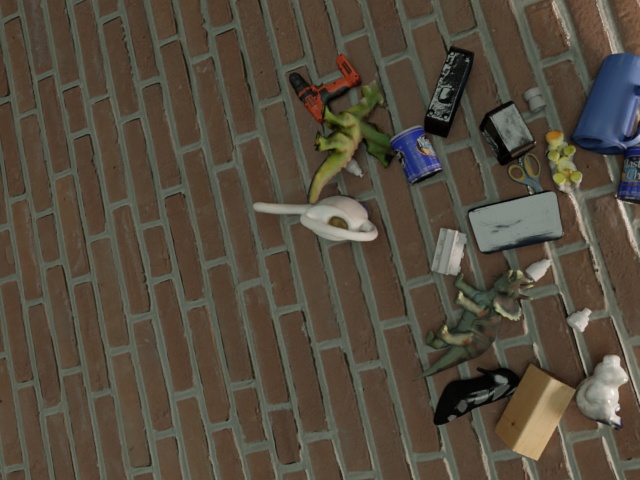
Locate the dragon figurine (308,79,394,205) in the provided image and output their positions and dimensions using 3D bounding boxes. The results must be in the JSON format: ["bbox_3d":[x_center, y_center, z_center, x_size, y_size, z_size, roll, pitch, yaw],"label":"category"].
[{"bbox_3d":[0.103,-0.274,1.473,0.242,0.415,0.121,11,-13,-11],"label":"dragon figurine"}]

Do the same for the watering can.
[{"bbox_3d":[0.004,-0.073,1.458,0.349,0.102,0.227,18,21,15],"label":"watering can"}]

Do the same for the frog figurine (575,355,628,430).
[{"bbox_3d":[0.696,0.365,1.280,0.122,0.158,0.139,0,18,43],"label":"frog figurine"}]
